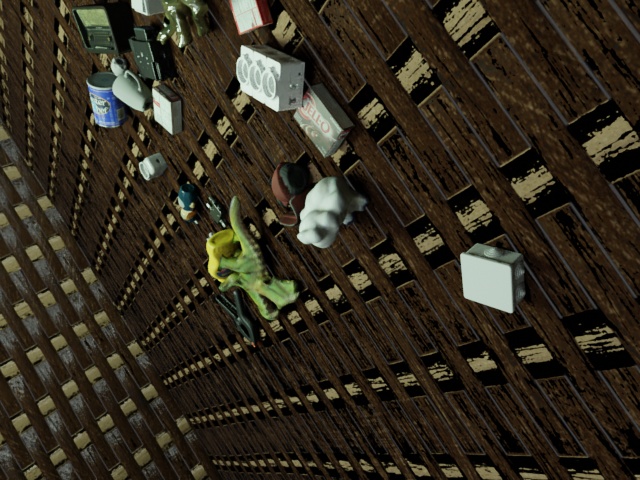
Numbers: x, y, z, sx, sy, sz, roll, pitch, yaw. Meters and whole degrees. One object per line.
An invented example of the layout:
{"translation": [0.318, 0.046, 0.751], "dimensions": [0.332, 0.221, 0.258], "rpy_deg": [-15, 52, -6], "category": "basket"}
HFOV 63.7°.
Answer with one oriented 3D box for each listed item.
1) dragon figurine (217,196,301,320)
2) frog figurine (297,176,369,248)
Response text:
{"translation": [-0.152, 0.081, 1.392], "dimensions": [0.244, 0.125, 0.400], "rpy_deg": [26, 138, 14], "category": "dragon figurine"}
{"translation": [0.003, -0.051, 1.013], "dimensions": [0.136, 0.161, 0.122], "rpy_deg": [-18, 100, 55], "category": "frog figurine"}
